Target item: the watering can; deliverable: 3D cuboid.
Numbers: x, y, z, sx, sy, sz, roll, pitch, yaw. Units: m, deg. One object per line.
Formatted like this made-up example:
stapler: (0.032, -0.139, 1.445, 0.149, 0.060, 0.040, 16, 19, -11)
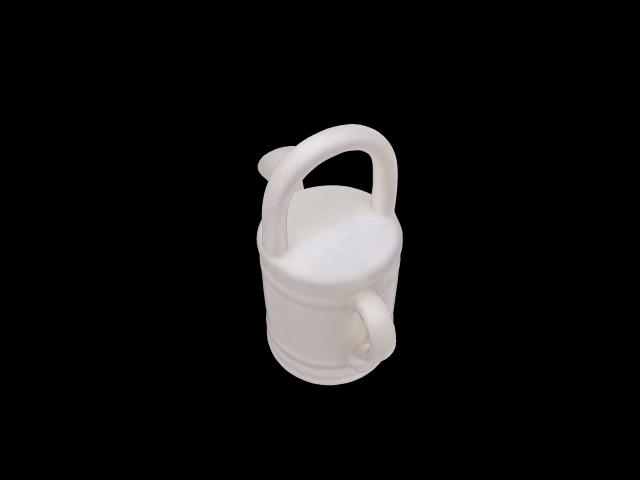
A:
watering can: (0.002, 0.002, 0.399, 0.172, 0.194, 0.101, 33, 54, 29)
